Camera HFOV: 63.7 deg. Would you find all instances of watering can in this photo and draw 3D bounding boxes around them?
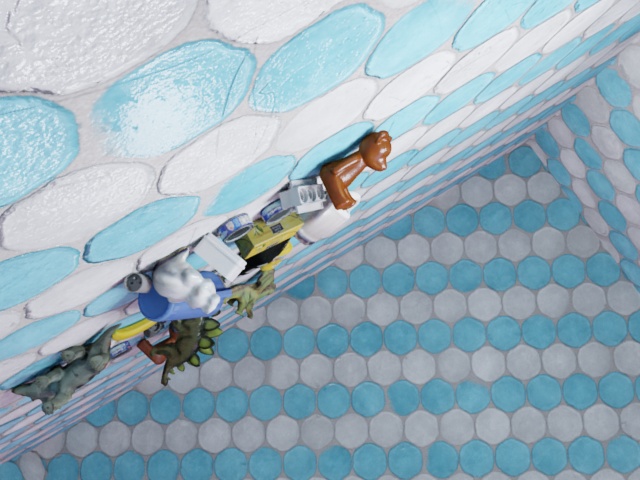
[{"bbox_3d":[0.005,-0.075,1.485,0.223,0.105,0.348,-34,172,15],"label":"watering can"}]

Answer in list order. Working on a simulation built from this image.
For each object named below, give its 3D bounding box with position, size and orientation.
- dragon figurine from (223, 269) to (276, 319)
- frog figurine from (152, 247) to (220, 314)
[{"bbox_3d":[-0.287,0.191,2.101,0.244,0.123,0.405,-50,159,-4],"label":"dragon figurine"},{"bbox_3d":[-0.314,0.111,1.201,0.135,0.161,0.124,-39,167,38],"label":"frog figurine"}]
